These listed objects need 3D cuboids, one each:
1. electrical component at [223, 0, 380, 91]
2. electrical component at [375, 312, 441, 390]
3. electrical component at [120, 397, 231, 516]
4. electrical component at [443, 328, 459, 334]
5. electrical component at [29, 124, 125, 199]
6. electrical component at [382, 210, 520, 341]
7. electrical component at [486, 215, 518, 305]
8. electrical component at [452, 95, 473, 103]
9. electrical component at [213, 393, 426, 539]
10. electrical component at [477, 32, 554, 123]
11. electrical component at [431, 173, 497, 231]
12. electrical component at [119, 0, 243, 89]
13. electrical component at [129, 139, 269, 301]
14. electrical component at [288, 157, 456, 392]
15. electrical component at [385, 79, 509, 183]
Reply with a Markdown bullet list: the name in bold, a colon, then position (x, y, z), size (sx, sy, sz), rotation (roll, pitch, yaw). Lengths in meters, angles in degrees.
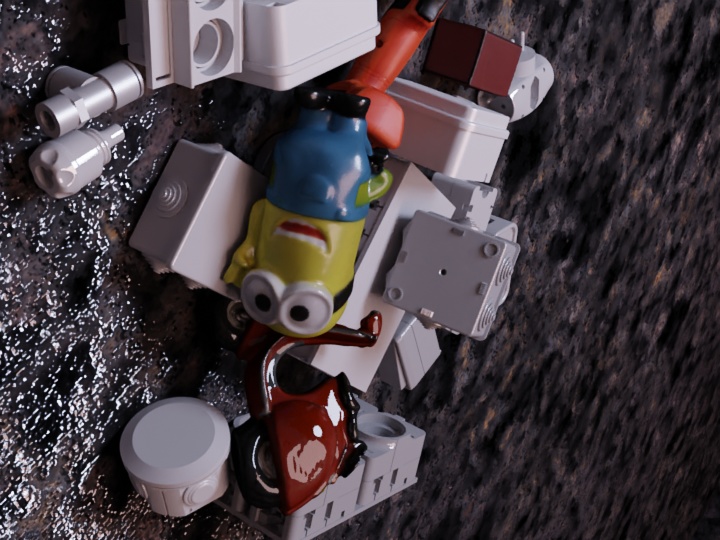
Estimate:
- **electrical component**: position (-0.047, -0.172, 0.739), size (0.113, 0.078, 0.057), rotation (-35, 133, -42)
- **electrical component**: position (0.030, 0.061, 1.022), size (0.061, 0.062, 0.096), rotation (-50, 145, -27)
- **electrical component**: position (-0.135, 0.139, 0.802), size (0.080, 0.080, 0.051), rotation (-43, 147, -35)
- **electrical component**: position (0.078, 0.027, 1.078), size (0.078, 0.057, 0.058), rotation (29, 84, -59)
- **electrical component**: position (-0.170, -0.071, 0.658), size (0.061, 0.035, 0.035), rotation (-42, 141, -39)
- **electrical component**: position (0.075, 0.003, 0.900), size (0.099, 0.100, 0.048), rotation (-69, 162, 3)
- **electrical component**: position (0.121, -0.010, 1.117), size (0.054, 0.059, 0.095), rotation (-29, 132, -46)
- **electrical component**: position (0.085, -0.129, 1.002), size (0.043, 0.043, 0.062), rotation (31, 84, -59)
- **electrical component**: position (-0.037, 0.164, 0.943), size (0.186, 0.105, 0.060), rotation (-13, 120, -54)
- **electrical component**: position (0.155, -0.196, 1.066), size (0.077, 0.043, 0.079), rotation (-41, 140, -36)
- **electrical component**: position (0.087, -0.046, 1.047), size (0.050, 0.056, 0.089), rotation (-1, 110, -57)
- **electrical component**: position (-0.110, -0.180, 0.651), size (0.079, 0.063, 0.121), rotation (-30, 133, -45)
- **electrical component**: position (-0.107, -0.036, 0.763), size (0.100, 0.048, 0.099), rotation (33, 81, -59)
- **electrical component**: position (0.000, 0.000, 0.938), size (0.186, 0.060, 0.105), rotation (-64, 149, -6)
- **electrical component**: position (0.059, -0.120, 0.901), size (0.078, 0.113, 0.057), rotation (-1, 113, -57)
